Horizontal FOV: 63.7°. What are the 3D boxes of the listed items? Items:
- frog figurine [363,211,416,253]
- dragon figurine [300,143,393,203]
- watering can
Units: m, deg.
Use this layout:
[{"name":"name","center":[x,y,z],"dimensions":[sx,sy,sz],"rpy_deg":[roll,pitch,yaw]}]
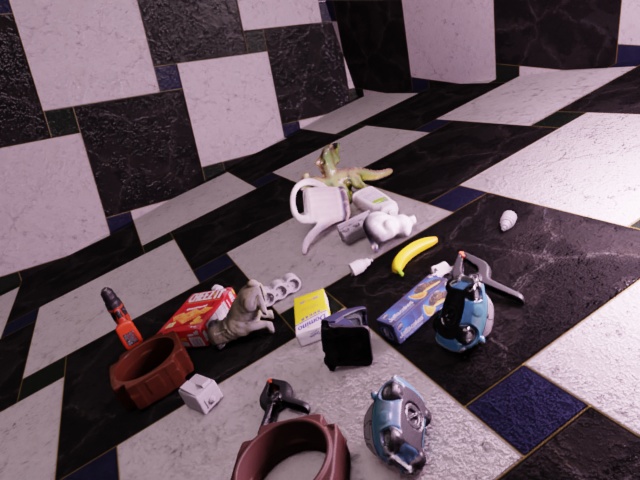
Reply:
[{"name":"frog figurine","center":[0.221,-0.048,1.627],"dimensions":[0.158,0.123,0.138],"rpy_deg":[-29,1,13]},{"name":"dragon figurine","center":[0.094,-0.281,2.096],"dimensions":[0.414,0.240,0.122],"rpy_deg":[-33,19,-19]},{"name":"watering can","center":[0.006,-0.096,1.907],"dimensions":[0.224,0.101,0.356],"rpy_deg":[-4,54,-7]}]
